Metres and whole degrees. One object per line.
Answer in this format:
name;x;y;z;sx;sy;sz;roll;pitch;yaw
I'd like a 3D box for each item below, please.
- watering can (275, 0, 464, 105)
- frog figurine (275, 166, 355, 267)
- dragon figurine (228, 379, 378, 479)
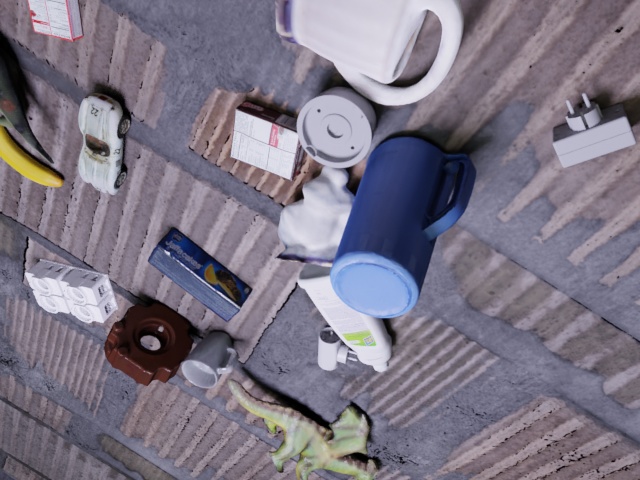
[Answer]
watering can;0.058;-0.277;0.562;0.225;0.105;0.341;26;159;8
frog figurine;0.002;-0.041;0.821;0.137;0.122;0.159;8;90;28
dragon figurine;-0.005;0.424;1.155;0.241;0.125;0.405;-27;112;16
